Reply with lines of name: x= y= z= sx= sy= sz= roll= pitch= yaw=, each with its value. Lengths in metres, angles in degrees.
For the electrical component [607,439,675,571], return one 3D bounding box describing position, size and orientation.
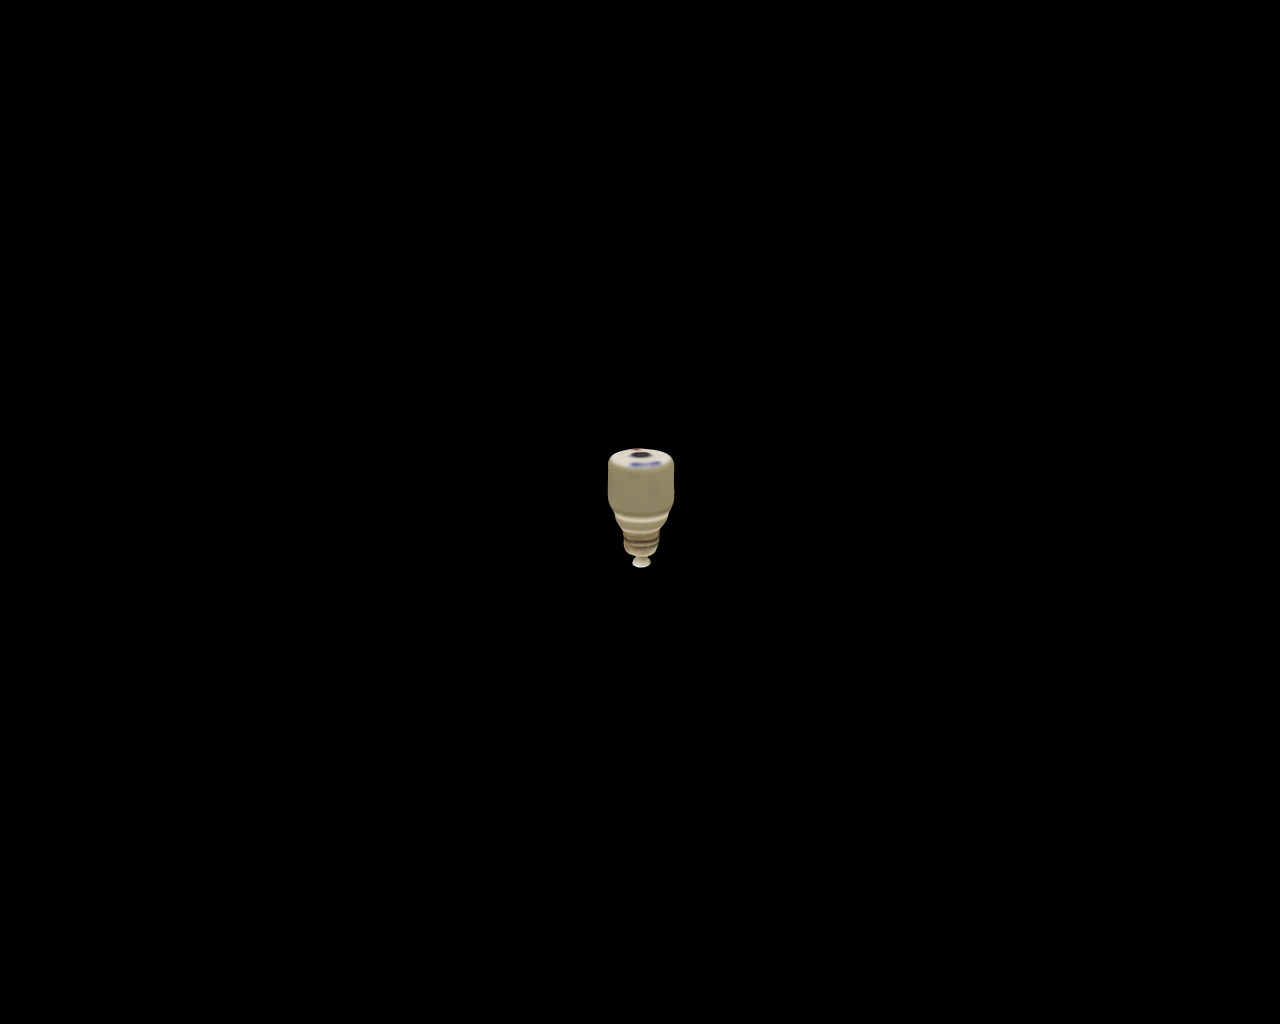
electrical component: x=0.001 y=-0.003 z=0.650 sx=0.040 sy=0.078 sz=0.040 roll=0 pitch=21 yaw=0
